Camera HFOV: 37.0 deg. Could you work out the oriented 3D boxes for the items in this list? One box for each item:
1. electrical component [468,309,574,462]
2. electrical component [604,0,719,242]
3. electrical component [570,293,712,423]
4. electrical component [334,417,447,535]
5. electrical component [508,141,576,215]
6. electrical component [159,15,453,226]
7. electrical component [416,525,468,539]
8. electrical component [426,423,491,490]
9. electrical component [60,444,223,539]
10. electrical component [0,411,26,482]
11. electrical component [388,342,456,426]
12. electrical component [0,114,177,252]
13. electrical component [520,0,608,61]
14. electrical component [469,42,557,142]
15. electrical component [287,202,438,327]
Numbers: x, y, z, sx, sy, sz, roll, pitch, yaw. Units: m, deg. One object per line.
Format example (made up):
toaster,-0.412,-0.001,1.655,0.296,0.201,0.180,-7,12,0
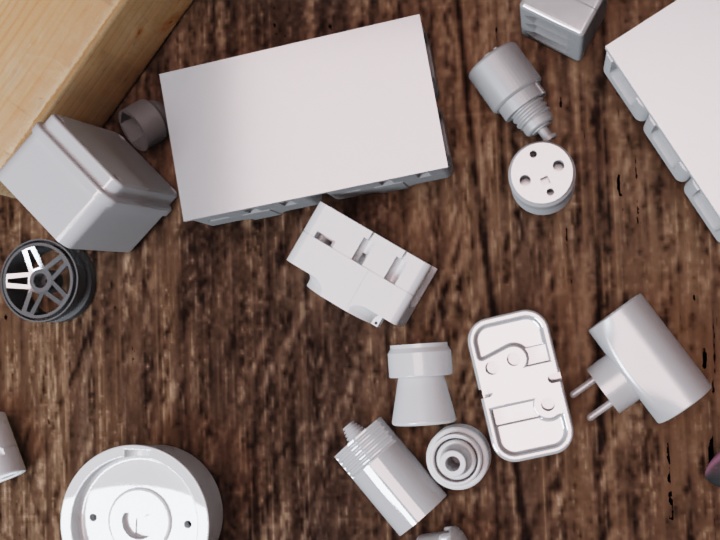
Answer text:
electrical component,0.109,0.076,0.725,0.054,0.059,0.095,-14,85,9
electrical component,0.239,-0.103,0.710,0.089,0.062,0.150,-32,82,7
electrical component,0.179,0.069,0.721,0.079,0.044,0.077,-37,82,7
electrical component,0.018,0.139,0.747,0.043,0.043,0.081,-42,81,6
electrical component,0.124,-0.062,0.732,0.045,0.055,0.045,-1,87,10
electrical component,-0.036,-0.101,0.761,0.186,0.060,0.105,-11,85,10
electrical component,0.045,0.203,0.740,0.062,0.048,0.048,-11,85,17
electrical component,0.066,0.128,0.729,0.043,0.062,0.043,-1,87,11
electrical component,-0.150,0.176,0.767,0.108,0.060,0.108,-1,87,10
electrical component,-0.282,0.135,0.797,0.055,0.055,0.047,-21,80,9
electrical component,0.043,0.079,0.745,0.045,0.045,0.055,-5,86,10
electrical component,-0.189,-0.060,0.760,0.078,0.113,0.057,45,98,9
electrical component,0.147,-0.193,0.729,0.047,0.066,0.076,29,91,10
electrical component,0.109,-0.121,0.745,0.040,0.040,0.078,-35,82,7
electrical component,0.000,0.000,0.754,0.089,0.050,0.055,31,93,11
